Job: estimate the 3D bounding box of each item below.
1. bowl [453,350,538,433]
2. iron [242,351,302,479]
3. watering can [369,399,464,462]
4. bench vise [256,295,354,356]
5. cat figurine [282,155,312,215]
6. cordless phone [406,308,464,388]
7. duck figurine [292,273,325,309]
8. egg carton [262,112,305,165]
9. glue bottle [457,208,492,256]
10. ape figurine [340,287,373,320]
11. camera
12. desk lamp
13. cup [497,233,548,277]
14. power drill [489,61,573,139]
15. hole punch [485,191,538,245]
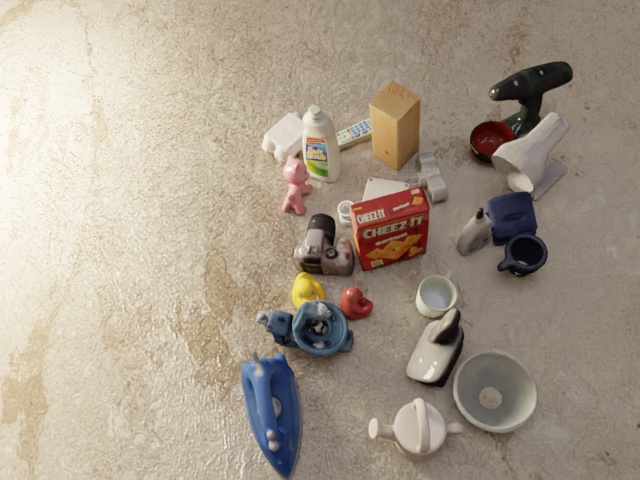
[{"bbox_3d":[0.354,0.315,1.175,0.167,0.075,0.167,-3,63,6],"label":"bowl"},{"bbox_3d":[-0.101,0.354,1.176,0.118,0.141,0.258,-16,62,0],"label":"iron"},{"bbox_3d":[0.185,0.367,1.102,0.173,0.194,0.100,-23,62,-4],"label":"watering can"},{"bbox_3d":[-0.038,0.184,1.210,0.207,0.220,0.121,-8,62,4],"label":"bench vise"},{"bbox_3d":[-0.063,-0.145,1.441,0.067,0.118,0.128,6,64,11],"label":"cat figurine"},{"bbox_3d":[0.241,0.218,1.177,0.094,0.185,0.148,21,68,17],"label":"cordless phone"},{"bbox_3d":[-0.031,0.117,1.320,0.077,0.086,0.104,-16,62,-1],"label":"duck figurine"},{"bbox_3d":[-0.078,-0.274,1.536,0.107,0.069,0.150,38,73,23],"label":"egg carton"},{"bbox_3d":[0.355,-0.026,1.294,0.078,0.173,0.037,-27,63,-6],"label":"glue bottle"},{"bbox_3d":[0.078,0.136,1.293,0.076,0.092,0.077,-30,63,-8],"label":"ape figurine"},{"bbox_3d":[0.013,0.005,1.363,0.143,0.101,0.137,5,64,10],"label":"camera"},{"bbox_3d":[0.495,-0.187,1.335,0.203,0.214,0.117,-42,65,-14],"label":"desk lamp"},{"bbox_3d":[0.445,0.051,1.287,0.118,0.095,0.091,-29,63,-8],"label":"cup"},{"bbox_3d":[0.507,-0.344,1.417,0.230,0.209,0.075,-27,63,-7],"label":"power drill"},{"bbox_3d":[0.450,-0.051,1.340,0.108,0.091,0.101,-13,62,1],"label":"hole punch"}]
